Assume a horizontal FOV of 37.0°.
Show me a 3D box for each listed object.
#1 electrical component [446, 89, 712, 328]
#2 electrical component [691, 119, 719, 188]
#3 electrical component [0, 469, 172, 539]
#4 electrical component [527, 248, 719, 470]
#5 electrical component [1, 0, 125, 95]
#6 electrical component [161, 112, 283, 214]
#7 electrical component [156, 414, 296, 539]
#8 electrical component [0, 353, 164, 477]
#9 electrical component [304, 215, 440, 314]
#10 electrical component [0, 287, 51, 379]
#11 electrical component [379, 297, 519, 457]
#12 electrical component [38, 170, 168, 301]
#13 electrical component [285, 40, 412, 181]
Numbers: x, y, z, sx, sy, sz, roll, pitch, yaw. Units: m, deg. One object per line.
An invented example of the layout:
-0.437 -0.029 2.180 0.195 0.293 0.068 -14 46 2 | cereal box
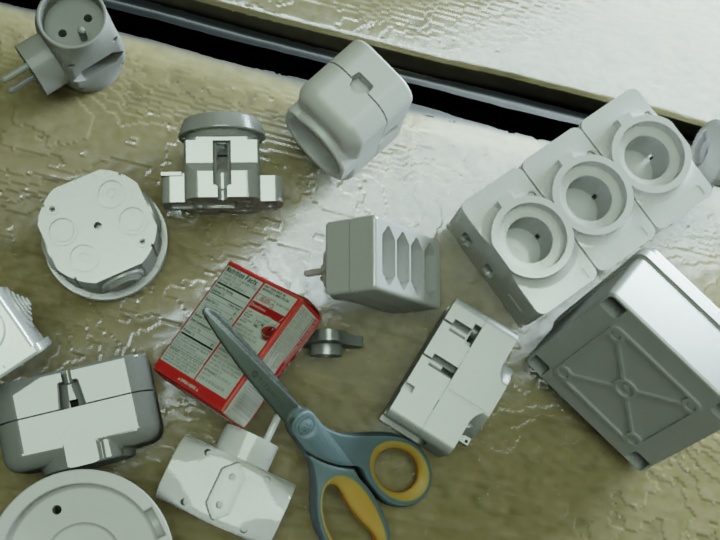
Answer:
0.148 -0.043 0.726 0.150 0.061 0.089 -34 83 -11 | electrical component
0.267 -0.078 0.755 0.062 0.048 0.048 9 77 -11 | electrical component
-0.165 0.176 0.649 0.108 0.060 0.108 1 78 -5 | electrical component
0.180 0.058 0.680 0.109 0.108 0.056 44 55 4 | electrical component
-0.198 -0.141 0.704 0.079 0.077 0.043 -35 84 -11 | electrical component
-0.091 -0.070 0.710 0.078 0.058 0.057 -1 81 -6 | electrical component
-0.076 0.122 0.678 0.077 0.043 0.079 25 77 0 | electrical component
-0.174 0.093 0.669 0.095 0.053 0.059 -13 80 -8 | electrical component
0.000 0.000 0.701 0.076 0.083 0.047 -8 76 32 | electrical component
-0.240 0.051 0.650 0.100 0.100 0.048 -34 96 -11 | electrical component
0.061 0.072 0.699 0.056 0.050 0.089 32 77 2 | electrical component
-0.166 -0.023 0.696 0.080 0.051 0.080 1 78 -5 | electrical component
-0.009 -0.100 0.705 0.059 0.095 0.053 -43 85 -12 | electrical component
